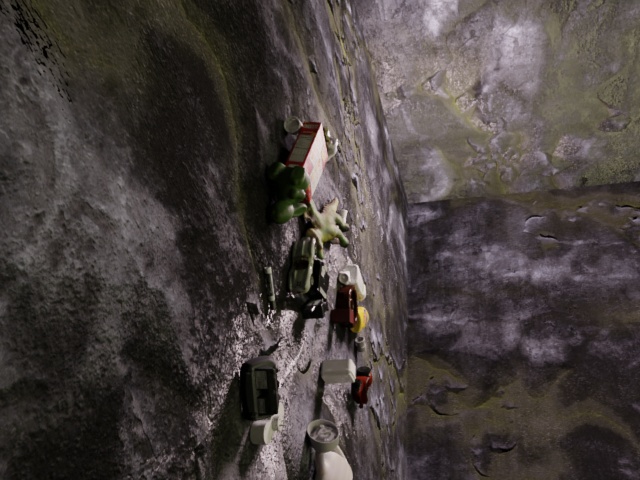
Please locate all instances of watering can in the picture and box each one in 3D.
[{"bbox_3d":[0.062,0.812,1.670,0.343,0.103,0.229,63,24,-19],"label":"watering can"}]

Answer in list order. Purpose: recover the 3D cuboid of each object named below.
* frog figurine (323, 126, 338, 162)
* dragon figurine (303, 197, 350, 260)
[{"bbox_3d":[0.007,-0.321,1.876,0.139,0.123,0.156,-54,158,-14],"label":"frog figurine"},{"bbox_3d":[0.006,-0.093,1.840,0.421,0.121,0.238,-88,155,-48],"label":"dragon figurine"}]
